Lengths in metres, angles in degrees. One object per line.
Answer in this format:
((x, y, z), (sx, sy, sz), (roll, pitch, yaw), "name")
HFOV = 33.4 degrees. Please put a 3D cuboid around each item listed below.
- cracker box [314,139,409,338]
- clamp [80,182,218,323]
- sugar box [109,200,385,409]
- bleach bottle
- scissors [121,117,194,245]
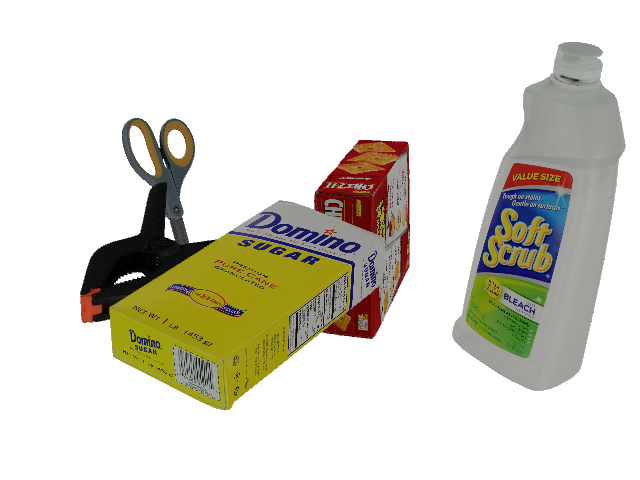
((0.050, -0.009, 1.205), (0.072, 0.164, 0.213), (4, 21, 15), "cracker box")
((-0.150, 0.011, 0.979), (0.165, 0.036, 0.209), (26, 38, 31), "clamp")
((-0.042, 0.034, 0.694), (0.093, 0.048, 0.175), (21, 39, 28), "sugar box")
((0.158, -0.020, 0.761), (0.067, 0.251, 0.103), (-20, 37, -34), "bleach bottle")
((-0.151, -0.048, 1.174), (0.016, 0.202, 0.096), (-15, 16, 48), "scissors")
